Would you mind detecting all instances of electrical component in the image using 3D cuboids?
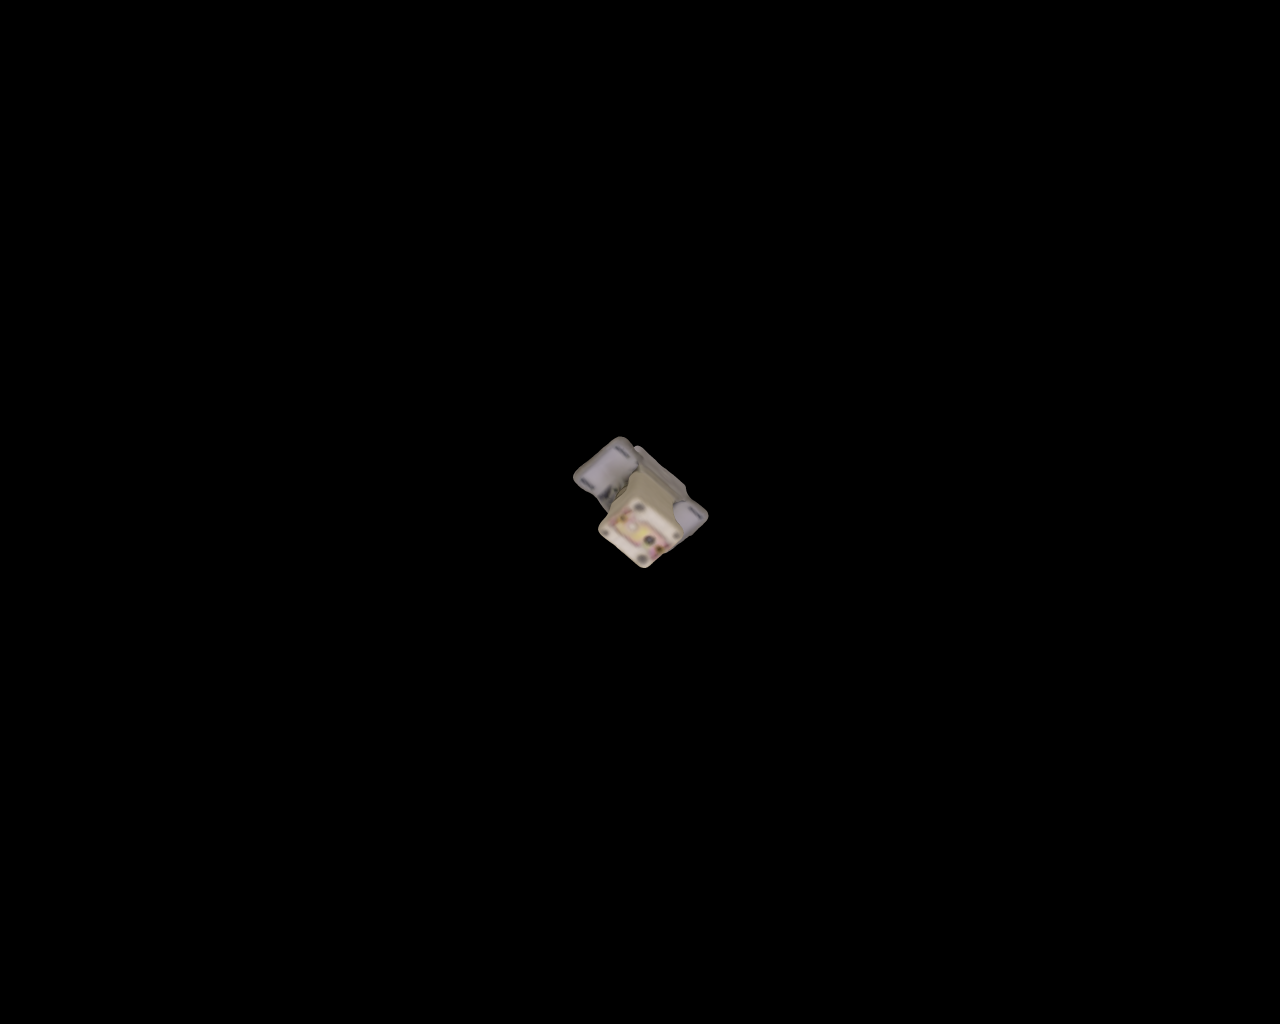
[{"bbox_3d":[0.001,-0.003,0.650,0.081,0.042,0.064,39,24,-22],"label":"electrical component"}]
